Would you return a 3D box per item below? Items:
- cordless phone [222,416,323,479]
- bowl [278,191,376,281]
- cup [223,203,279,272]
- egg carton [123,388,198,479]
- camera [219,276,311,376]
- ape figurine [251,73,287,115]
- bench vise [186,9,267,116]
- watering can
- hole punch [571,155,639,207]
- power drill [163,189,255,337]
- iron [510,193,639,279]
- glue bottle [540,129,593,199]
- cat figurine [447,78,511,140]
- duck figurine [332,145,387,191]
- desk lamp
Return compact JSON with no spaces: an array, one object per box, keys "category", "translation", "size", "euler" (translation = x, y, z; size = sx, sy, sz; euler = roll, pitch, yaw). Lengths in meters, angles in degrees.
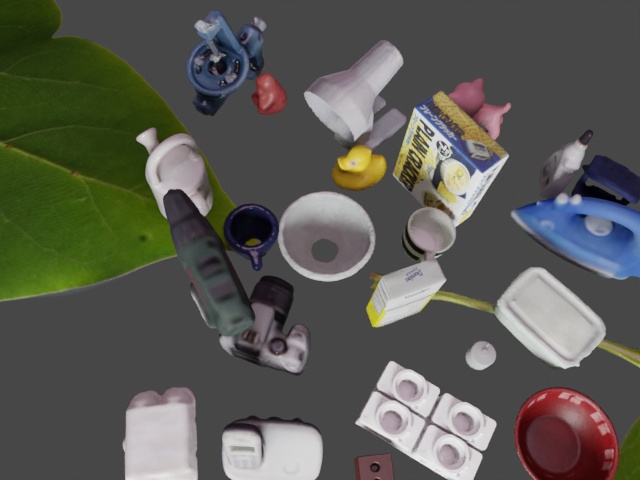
[{"category":"cordless phone","translation":[-0.068,0.291,0.804],"size":[0.147,0.185,0.094],"euler":[0,66,-3]},{"category":"bowl","translation":[0.009,0.004,0.999],"size":[0.167,0.075,0.167],"euler":[1,66,-3]},{"category":"cup","translation":[-0.112,0.009,0.977],"size":[0.092,0.095,0.117],"euler":[-10,67,-8]},{"category":"egg carton","translation":[-0.236,0.299,0.853],"size":[0.107,0.069,0.150],"euler":[-6,66,-6]},{"category":"camera","translation":[-0.075,0.131,0.922],"size":[0.143,0.101,0.137],"euler":[18,66,5]},{"category":"ape figurine","translation":[-0.103,-0.290,1.114],"size":[0.076,0.092,0.078],"euler":[14,66,3]},{"category":"bench vise","translation":[-0.182,-0.366,1.072],"size":[0.121,0.220,0.207],"euler":[15,66,3]},{"category":"watering can","translation":[-0.248,-0.116,0.970],"size":[0.172,0.194,0.101],"euler":[27,67,9]},{"category":"hole punch","translation":[0.546,-0.110,1.075],"size":[0.108,0.091,0.101],"euler":[34,68,11]},{"category":"power drill","translation":[-0.172,0.055,0.891],"size":[0.076,0.208,0.229],"euler":[-28,70,-15]},{"category":"iron","translation":[0.481,-0.030,1.008],"size":[0.258,0.141,0.119],"euler":[21,66,6]},{"category":"glue bottle","translation":[0.450,-0.145,1.040],"size":[0.037,0.173,0.078],"euler":[12,66,2]},{"category":"cat figurine","translation":[0.305,-0.262,1.113],"size":[0.127,0.118,0.067],"euler":[15,66,4]},{"category":"duck figurine","translation":[0.075,-0.143,1.063],"size":[0.104,0.086,0.077],"euler":[-13,67,-9]},{"category":"desk lamp","translation":[0.072,-0.249,1.040],"size":[0.117,0.213,0.203],"euler":[42,70,14]}]
